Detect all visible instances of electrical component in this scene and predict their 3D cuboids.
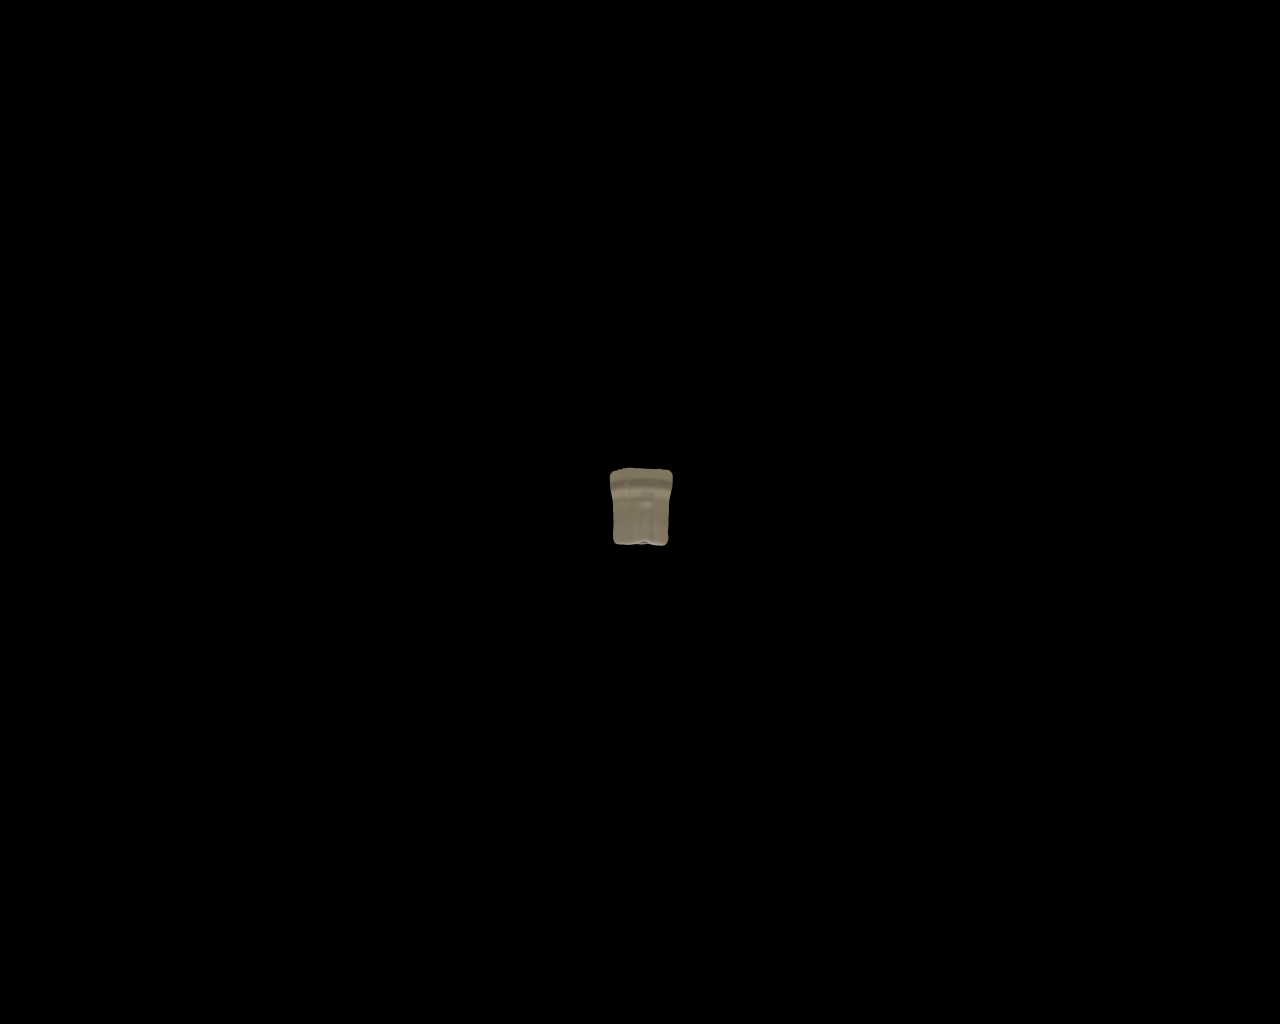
[{"bbox_3d":[0.001,-0.003,0.650,0.040,0.046,0.040,0,-7,0],"label":"electrical component"}]
